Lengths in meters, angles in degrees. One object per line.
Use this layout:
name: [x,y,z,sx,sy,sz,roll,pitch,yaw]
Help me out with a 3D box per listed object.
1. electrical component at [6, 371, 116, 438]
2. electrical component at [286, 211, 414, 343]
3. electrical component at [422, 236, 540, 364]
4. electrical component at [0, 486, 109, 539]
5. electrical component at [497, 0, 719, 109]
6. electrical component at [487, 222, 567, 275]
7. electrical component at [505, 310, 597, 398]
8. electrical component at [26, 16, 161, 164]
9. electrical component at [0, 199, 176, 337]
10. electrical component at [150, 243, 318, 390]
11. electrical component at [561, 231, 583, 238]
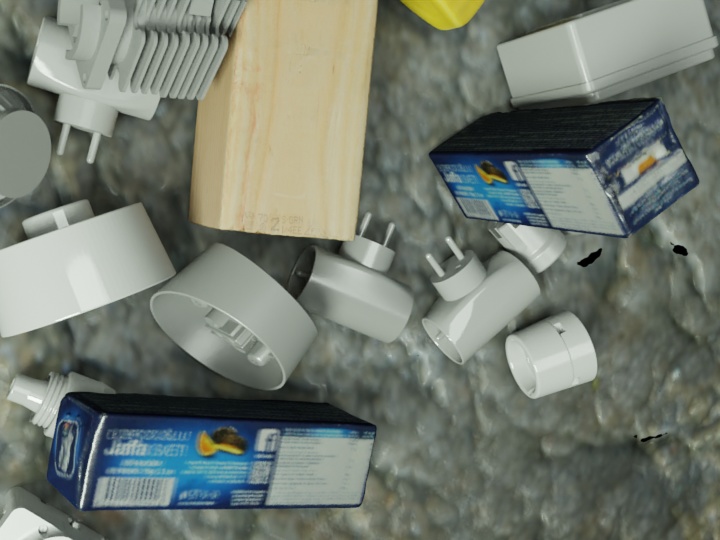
electrical component: [-0.189,0.084,0.674,0.062,0.043,0.043,25,87,-19]
electrical component: [0.000,0.000,0.735,0.077,0.043,0.079,23,87,-21]
electrical component: [0.076,0.013,0.764,0.077,0.043,0.079,-40,107,-12]
electrical component: [-0.193,0.185,0.676,0.089,0.056,0.050,38,82,-19]
electrical component: [0.169,-0.153,0.747,0.109,0.109,0.056,-22,100,-17]
electrical component: [0.120,-0.025,0.779,0.046,0.040,0.040,45,80,-13]
electrical component: [0.139,0.063,0.787,0.047,0.055,0.055,-19,102,-14]
electrical component: [-0.166,-0.106,0.663,0.077,0.044,0.079,15,90,-21]
electrical component: [-0.171,-0.007,0.640,0.108,0.108,0.060,-21,96,-17]
electrical component: [-0.078,0.032,0.683,0.099,0.099,0.064,46,74,-18]
electrical component: [0.167,-0.048,0.776,0.040,0.078,0.040,4,80,-27]
